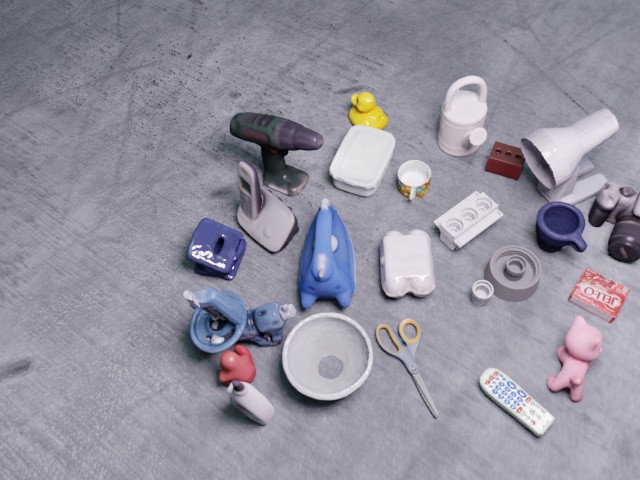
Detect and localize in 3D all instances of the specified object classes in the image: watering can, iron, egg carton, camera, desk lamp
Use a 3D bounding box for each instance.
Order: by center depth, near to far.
[{"bbox_3d":[0.616,-0.037,1.149,0.143,0.101,0.137,26,65,20],"label":"camera"},{"bbox_3d":[0.175,0.047,1.161,0.107,0.069,0.150,-3,59,4],"label":"egg carton"},{"bbox_3d":[0.011,0.004,1.162,0.118,0.141,0.258,-2,59,5],"label":"iron"},{"bbox_3d":[0.508,-0.165,1.171,0.203,0.214,0.117,-24,59,-8],"label":"desk lamp"},{"bbox_3d":[0.323,-0.279,1.269,0.101,0.194,0.172,-32,61,-13],"label":"watering can"}]

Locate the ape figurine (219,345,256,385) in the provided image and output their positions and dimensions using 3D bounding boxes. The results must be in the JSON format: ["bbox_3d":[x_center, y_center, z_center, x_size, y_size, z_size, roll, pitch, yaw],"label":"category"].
[{"bbox_3d":[-0.160,0.233,1.071,0.078,0.092,0.076,-41,63,-18],"label":"ape figurine"}]

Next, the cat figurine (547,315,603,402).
[{"bbox_3d":[0.458,0.205,1.009,0.067,0.118,0.128,18,63,16],"label":"cat figurine"}]

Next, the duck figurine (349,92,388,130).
[{"bbox_3d":[0.116,-0.314,1.375,0.104,0.086,0.078,34,68,23],"label":"duck figurine"}]

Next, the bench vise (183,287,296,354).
[{"bbox_3d":[-0.158,0.128,1.059,0.207,0.220,0.121,-25,60,-9],"label":"bench vise"}]

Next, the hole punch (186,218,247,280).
[{"bbox_3d":[-0.215,0.017,1.207,0.101,0.091,0.109,10,61,12],"label":"hole punch"}]

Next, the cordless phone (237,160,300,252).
[{"bbox_3d":[-0.118,-0.073,1.196,0.147,0.185,0.094,37,69,24],"label":"cordless phone"}]

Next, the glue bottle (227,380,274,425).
[{"bbox_3d":[-0.129,0.273,0.996,0.078,0.173,0.037,22,64,18],"label":"glue bottle"}]

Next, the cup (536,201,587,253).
[{"bbox_3d":[0.482,-0.008,1.148,0.092,0.095,0.117,-27,60,-10],"label":"cup"}]

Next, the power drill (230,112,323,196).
[{"bbox_3d":[-0.084,-0.192,1.250,0.229,0.209,0.076,23,64,18],"label":"power drill"}]

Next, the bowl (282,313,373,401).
[{"bbox_3d":[0.016,0.225,1.068,0.167,0.075,0.167,-3,59,4],"label":"bowl"}]
